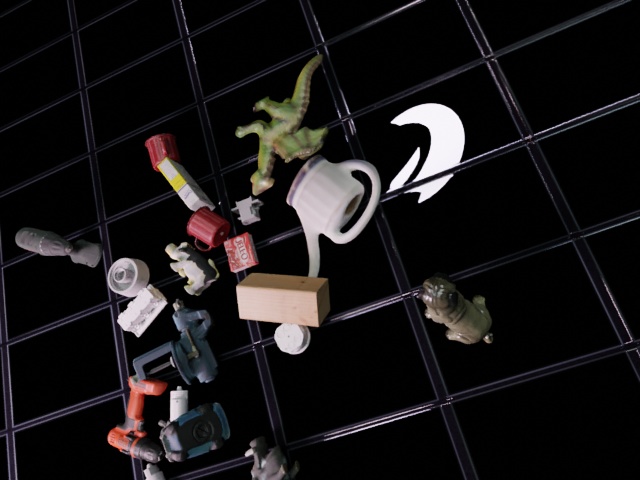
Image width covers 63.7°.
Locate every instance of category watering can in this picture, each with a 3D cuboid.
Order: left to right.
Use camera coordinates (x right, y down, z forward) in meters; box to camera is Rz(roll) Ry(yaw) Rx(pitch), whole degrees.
[{"bbox_3d":[0.004,-0.065,1.298,0.227,0.103,0.345,39,99,24],"label":"watering can"}]

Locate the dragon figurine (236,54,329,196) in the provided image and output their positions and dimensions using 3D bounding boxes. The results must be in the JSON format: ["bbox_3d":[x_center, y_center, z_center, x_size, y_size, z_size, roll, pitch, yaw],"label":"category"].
[{"bbox_3d":[-0.065,-0.295,1.345,0.410,0.120,0.246,-51,56,2],"label":"dragon figurine"}]
